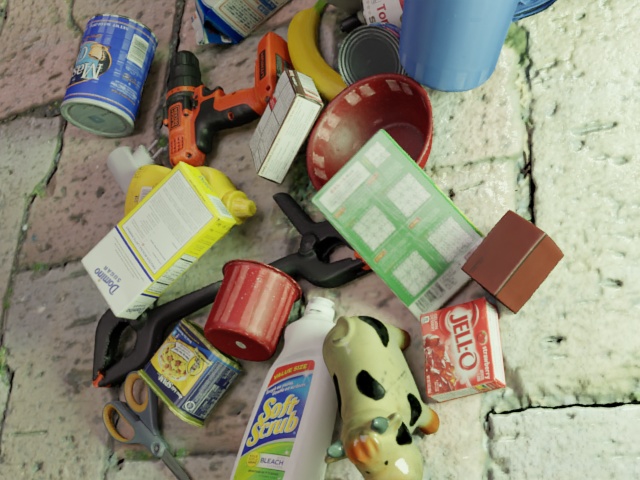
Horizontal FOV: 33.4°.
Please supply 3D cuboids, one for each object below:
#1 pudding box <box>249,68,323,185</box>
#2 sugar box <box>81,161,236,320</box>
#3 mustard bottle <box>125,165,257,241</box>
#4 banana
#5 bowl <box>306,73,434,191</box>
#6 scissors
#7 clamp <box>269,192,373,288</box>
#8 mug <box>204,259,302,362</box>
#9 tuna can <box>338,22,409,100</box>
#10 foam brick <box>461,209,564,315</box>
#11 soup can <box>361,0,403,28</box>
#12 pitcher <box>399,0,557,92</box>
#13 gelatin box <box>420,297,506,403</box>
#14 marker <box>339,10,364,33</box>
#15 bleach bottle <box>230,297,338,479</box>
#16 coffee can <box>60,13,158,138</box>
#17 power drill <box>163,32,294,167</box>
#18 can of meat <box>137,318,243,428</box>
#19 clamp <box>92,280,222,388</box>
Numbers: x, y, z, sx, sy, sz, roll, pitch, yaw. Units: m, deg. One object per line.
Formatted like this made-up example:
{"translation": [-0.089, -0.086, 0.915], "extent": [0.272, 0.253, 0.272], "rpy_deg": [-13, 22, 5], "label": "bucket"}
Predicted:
{"translation": [-0.042, -0.134, 1.250], "extent": [0.114, 0.039, 0.090], "rpy_deg": [-63, 22, 23], "label": "pudding box"}
{"translation": [-0.191, 0.002, 1.253], "extent": [0.176, 0.048, 0.093], "rpy_deg": [-43, 65, 15], "label": "sugar box"}
{"translation": [-0.156, -0.042, 1.313], "extent": [0.192, 0.058, 0.096], "rpy_deg": [4, 80, 38], "label": "mustard bottle"}
{"translation": [-0.001, -0.224, 1.307], "extent": [0.070, 0.037, 0.198], "rpy_deg": [-33, 51, 21], "label": "banana"}
{"translation": [0.066, -0.102, 1.181], "extent": [0.162, 0.055, 0.162], "rpy_deg": [-17, 58, 29], "label": "bowl"}
{"translation": [-0.181, 0.218, 1.220], "extent": [0.202, 0.016, 0.096], "rpy_deg": [20, 93, 41], "label": "scissors"}
{"translation": [-0.008, 0.001, 1.195], "extent": [0.172, 0.039, 0.120], "rpy_deg": [1, 74, 33], "label": "clamp"}
{"translation": [-0.083, 0.082, 1.168], "extent": [0.117, 0.093, 0.081], "rpy_deg": [-19, 44, 50], "label": "mug"}
{"translation": [0.066, -0.205, 1.219], "extent": [0.086, 0.033, 0.086], "rpy_deg": [10, 113, 25], "label": "tuna can"}
{"translation": [0.186, 0.021, 1.031], "extent": [0.078, 0.051, 0.053], "rpy_deg": [-51, 47, 4], "label": "foam brick"}
{"translation": [0.107, -0.275, 1.231], "extent": [0.102, 0.068, 0.068], "rpy_deg": [-15, 59, 31], "label": "soup can"}
{"translation": [0.158, -0.268, 1.078], "extent": [0.144, 0.243, 0.149], "rpy_deg": [-31, 61, -26], "label": "pitcher"}
{"translation": [0.138, 0.107, 1.037], "extent": [0.073, 0.030, 0.089], "rpy_deg": [-18, 58, 28], "label": "gelatin box"}
{"translation": [0.076, -0.285, 1.293], "extent": [0.121, 0.020, 0.020], "rpy_deg": [-27, 54, 23], "label": "marker"}
{"translation": [-0.031, 0.180, 1.105], "extent": [0.103, 0.068, 0.250], "rpy_deg": [-5, 61, 38], "label": "bleach bottle"}
{"translation": [-0.292, -0.227, 1.482], "extent": [0.103, 0.102, 0.140], "rpy_deg": [-3, 66, 36], "label": "coffee can"}
{"translation": [-0.120, -0.193, 1.369], "extent": [0.188, 0.057, 0.184], "rpy_deg": [-22, 59, 30], "label": "power drill"}
{"translation": [-0.146, 0.148, 1.210], "extent": [0.084, 0.057, 0.102], "rpy_deg": [-53, 48, 0], "label": "can of meat"}
{"translation": [-0.220, 0.084, 1.295], "extent": [0.165, 0.036, 0.210], "rpy_deg": [42, 101, 26], "label": "clamp"}
